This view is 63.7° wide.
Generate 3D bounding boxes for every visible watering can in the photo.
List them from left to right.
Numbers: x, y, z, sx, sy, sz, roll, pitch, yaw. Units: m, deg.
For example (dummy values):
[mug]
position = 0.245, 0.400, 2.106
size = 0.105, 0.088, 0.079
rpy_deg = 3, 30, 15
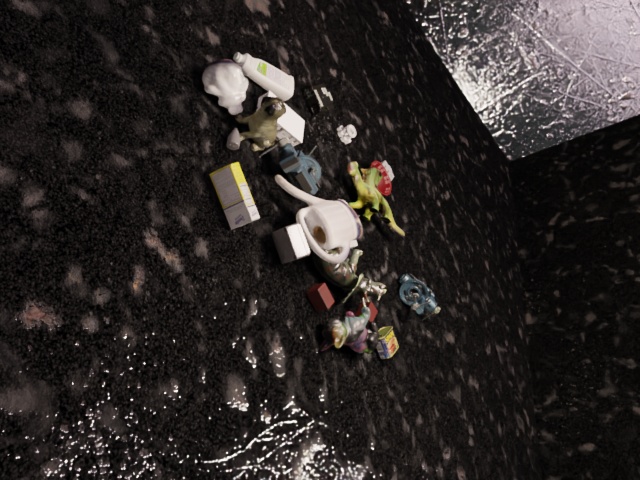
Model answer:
[watering can]
position = 0.005, -0.085, 1.681
size = 0.226, 0.102, 0.351
rpy_deg = -17, 71, -42

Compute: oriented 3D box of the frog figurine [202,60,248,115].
[frog figurine]
position = -0.292, -0.472, 1.603
size = 0.138, 0.122, 0.160
rpy_deg = -8, 88, -21

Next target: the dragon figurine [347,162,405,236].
[dragon figurine]
position = 0.233, -0.191, 2.119
size = 0.405, 0.121, 0.247
rpy_deg = 31, 58, -40
